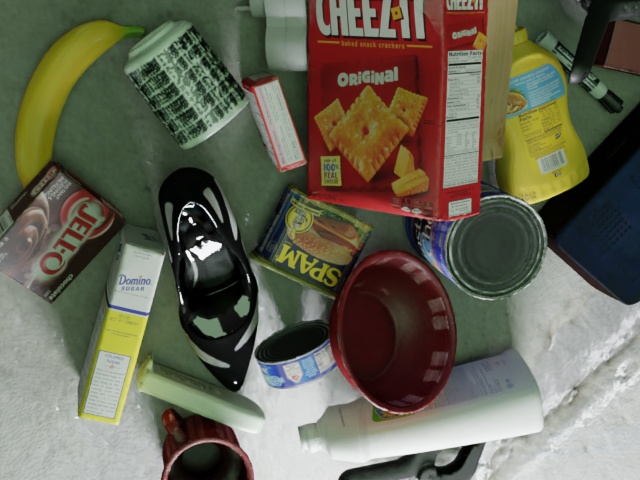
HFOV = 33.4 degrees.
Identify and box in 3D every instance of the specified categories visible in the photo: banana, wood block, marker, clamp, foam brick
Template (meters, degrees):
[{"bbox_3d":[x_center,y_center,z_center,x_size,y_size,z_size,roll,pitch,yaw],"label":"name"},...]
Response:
[{"bbox_3d":[-0.243,-0.134,1.006,0.069,0.037,0.198,32,95,-17],"label":"banana"},{"bbox_3d":[0.123,-0.182,1.020,0.090,0.090,0.206,-14,113,-42],"label":"wood block"},{"bbox_3d":[0.272,-0.173,1.112,0.121,0.020,0.020,38,93,-16],"label":"marker"},{"bbox_3d":[0.105,0.251,1.166,0.171,0.039,0.120,-47,113,-2],"label":"clamp"},{"bbox_3d":[0.321,-0.198,1.098,0.078,0.053,0.051,10,101,-14],"label":"foam brick"},{"bbox_3d":[0.272,-0.236,1.049,0.209,0.165,0.036,-21,150,-17],"label":"clamp"}]

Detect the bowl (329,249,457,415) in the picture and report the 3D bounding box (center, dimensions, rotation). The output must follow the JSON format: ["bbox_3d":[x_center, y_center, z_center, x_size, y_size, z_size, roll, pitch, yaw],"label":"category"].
[{"bbox_3d":[0.062,0.092,1.062,0.161,0.055,0.162,9,76,-38],"label":"bowl"}]

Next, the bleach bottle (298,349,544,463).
[{"bbox_3d":[0.101,0.182,1.127,0.250,0.102,0.068,-11,112,-3],"label":"bleach bottle"}]

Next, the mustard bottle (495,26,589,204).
[{"bbox_3d":[0.208,-0.138,1.085,0.096,0.058,0.191,-23,106,-15],"label":"mustard bottle"}]

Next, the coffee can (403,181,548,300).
[{"bbox_3d":[0.151,-0.008,1.061,0.102,0.140,0.103,-3,103,-11],"label":"coffee can"}]

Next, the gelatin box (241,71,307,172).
[{"bbox_3d":[-0.044,-0.116,1.032,0.030,0.073,0.089,-21,106,-6],"label":"gelatin box"}]

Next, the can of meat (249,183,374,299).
[{"bbox_3d":[-0.007,0.001,1.076,0.102,0.057,0.084,26,94,-16],"label":"can of meat"}]

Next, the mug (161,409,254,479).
[{"bbox_3d":[-0.125,0.220,1.088,0.093,0.081,0.117,-36,107,-2],"label":"mug"}]

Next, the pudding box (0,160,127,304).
[{"bbox_3d":[-0.256,-0.007,1.018,0.113,0.039,0.090,-46,128,3],"label":"pudding box"}]

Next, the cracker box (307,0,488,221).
[{"bbox_3d":[0.065,-0.133,0.972,0.071,0.164,0.214,-13,109,-44],"label":"cracker box"}]

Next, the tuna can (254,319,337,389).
[{"bbox_3d":[-0.021,0.116,1.084,0.086,0.086,0.034,-22,108,-6],"label":"tuna can"}]

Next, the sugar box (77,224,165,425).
[{"bbox_3d":[-0.193,0.079,1.036,0.048,0.093,0.176,17,99,-15],"label":"sugar box"}]
